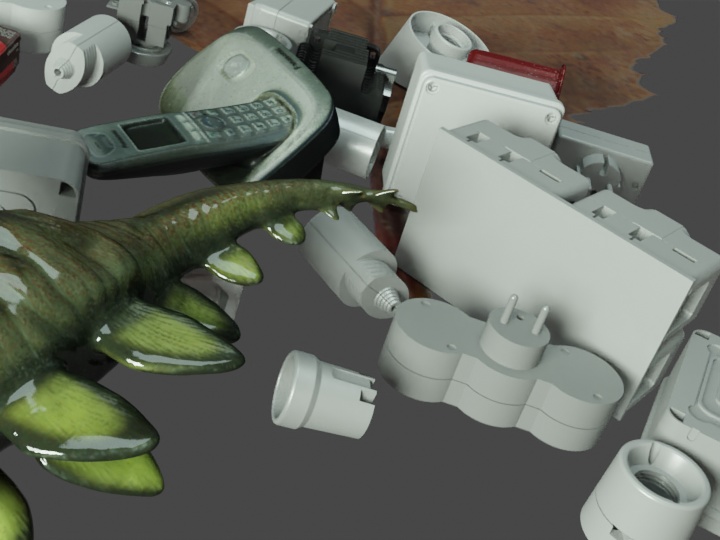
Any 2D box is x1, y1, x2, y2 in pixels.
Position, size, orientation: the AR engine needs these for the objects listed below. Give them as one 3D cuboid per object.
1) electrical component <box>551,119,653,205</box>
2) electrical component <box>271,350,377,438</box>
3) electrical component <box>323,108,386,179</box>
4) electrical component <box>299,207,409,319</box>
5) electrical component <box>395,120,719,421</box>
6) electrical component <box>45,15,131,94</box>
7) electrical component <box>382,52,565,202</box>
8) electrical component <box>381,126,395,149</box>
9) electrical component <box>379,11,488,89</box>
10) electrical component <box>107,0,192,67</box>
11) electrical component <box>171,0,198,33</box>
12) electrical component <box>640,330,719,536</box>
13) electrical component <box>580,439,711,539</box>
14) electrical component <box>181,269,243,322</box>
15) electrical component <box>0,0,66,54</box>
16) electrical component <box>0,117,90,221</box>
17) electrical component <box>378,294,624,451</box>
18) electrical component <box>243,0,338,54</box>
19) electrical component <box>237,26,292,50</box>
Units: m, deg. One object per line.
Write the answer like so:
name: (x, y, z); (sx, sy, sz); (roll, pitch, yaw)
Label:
electrical component: (0.198, -0.081, 0.901); (0.083, 0.047, 0.075); (17, 31, -2)
electrical component: (-0.019, 0.067, 0.567); (0.046, 0.040, 0.040); (16, 31, -15)
electrical component: (-0.026, -0.104, 0.826); (0.081, 0.043, 0.043); (21, 31, 5)
electrical component: (0.000, 0.000, 0.676); (0.043, 0.043, 0.081); (-7, 40, -36)
electrical component: (0.123, -0.007, 0.691); (0.186, 0.105, 0.060); (35, 35, 26)
electrical component: (-0.212, -0.163, 0.822); (0.043, 0.043, 0.081); (21, 31, 4)
electrical component: (0.081, -0.094, 0.803); (0.109, 0.108, 0.056); (13, 29, -9)
electrical component: (0.047, -0.101, 0.858); (0.062, 0.043, 0.043); (8, 33, -14)
electrical component: (0.074, -0.200, 1.029); (0.099, 0.064, 0.099); (20, 40, -17)
electrical component: (-0.177, -0.202, 0.888); (0.066, 0.055, 0.048); (15, 32, -6)
electrical component: (-0.177, -0.243, 0.969); (0.065, 0.044, 0.044); (41, 38, 25)
electrical component: (0.209, 0.095, 0.623); (0.078, 0.057, 0.113); (26, 32, 13)
electrical component: (0.149, 0.122, 0.560); (0.055, 0.047, 0.055); (13, 32, -8)
electrical component: (-0.109, 0.000, 0.617); (0.066, 0.047, 0.076); (4, 34, -22)
electrical component: (-0.298, -0.216, 0.831); (0.138, 0.073, 0.052); (2, 35, -25)
electrical component: (-0.214, -0.043, 0.601); (0.113, 0.078, 0.057); (9, 35, -14)
electrical component: (0.086, 0.047, 0.618); (0.138, 0.073, 0.052); (19, 31, 1)
electrical component: (-0.064, -0.213, 0.958); (0.061, 0.061, 0.096); (22, 31, 5)
electrical component: (-0.086, -0.172, 0.897); (0.055, 0.047, 0.055); (13, 32, -8)
